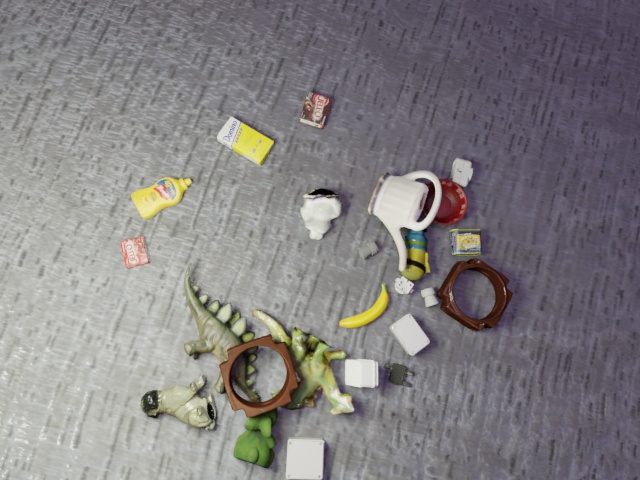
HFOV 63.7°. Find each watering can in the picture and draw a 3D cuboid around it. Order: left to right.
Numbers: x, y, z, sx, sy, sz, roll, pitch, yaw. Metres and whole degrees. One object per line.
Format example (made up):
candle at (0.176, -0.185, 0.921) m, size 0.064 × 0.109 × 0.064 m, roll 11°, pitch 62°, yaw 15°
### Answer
watering can at (0.255, -0.086, 1.671) m, size 0.226 × 0.102 × 0.351 m, roll 21°, pitch 75°, yaw 25°

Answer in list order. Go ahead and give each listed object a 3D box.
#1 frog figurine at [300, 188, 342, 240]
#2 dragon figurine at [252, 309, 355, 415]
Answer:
frog figurine at (0.005, -0.086, 1.702) m, size 0.138 × 0.124 × 0.156 m, roll -8°, pitch 114°, yaw -14°
dragon figurine at (-0.069, 0.398, 1.572) m, size 0.412 × 0.121 × 0.244 m, roll 23°, pitch 84°, yaw 13°
